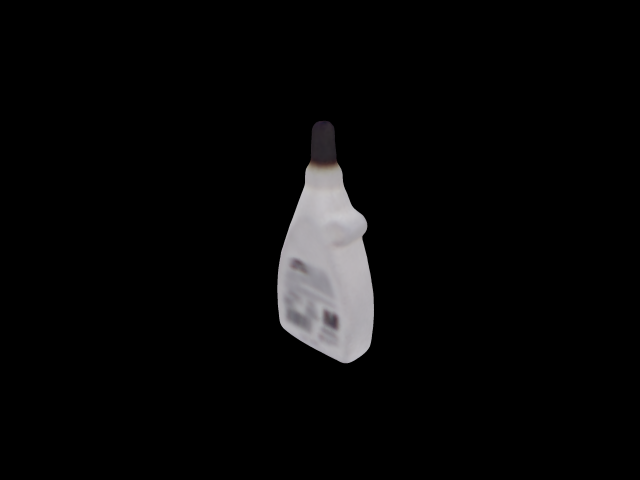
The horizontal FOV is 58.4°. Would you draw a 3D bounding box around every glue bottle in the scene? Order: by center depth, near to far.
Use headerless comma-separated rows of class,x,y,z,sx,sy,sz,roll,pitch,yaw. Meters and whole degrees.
glue bottle,0.004,0.001,0.400,0.077,0.173,0.037,24,39,35
